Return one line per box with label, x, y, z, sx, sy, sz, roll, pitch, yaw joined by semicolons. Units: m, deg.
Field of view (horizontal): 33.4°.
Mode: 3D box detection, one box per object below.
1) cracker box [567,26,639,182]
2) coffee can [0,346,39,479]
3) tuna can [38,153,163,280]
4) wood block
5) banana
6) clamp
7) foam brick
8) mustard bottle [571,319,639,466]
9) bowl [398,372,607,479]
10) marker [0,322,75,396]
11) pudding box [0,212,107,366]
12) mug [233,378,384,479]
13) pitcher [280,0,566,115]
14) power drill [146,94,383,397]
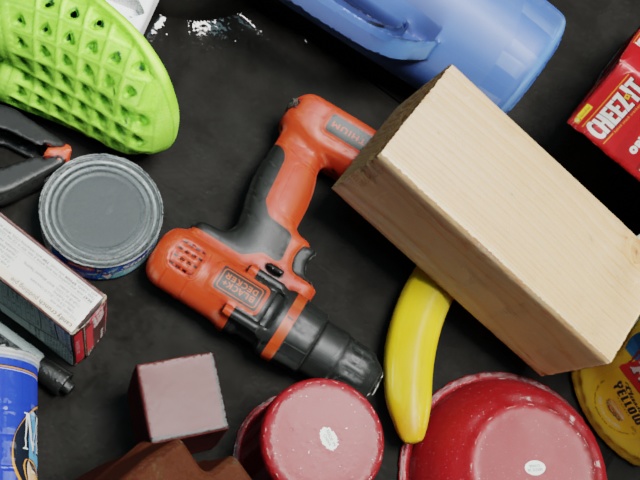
cracker box;0.305;-0.066;0.824;0.214;0.072;0.164;40;32;4
coffee can;-0.222;0.142;0.645;0.102;0.103;0.140;0;70;-13
tuna can;-0.155;-0.016;0.756;0.086;0.034;0.086;4;69;-12
wood block;0.123;-0.009;0.740;0.206;0.090;0.090;41;66;-7
banana;0.089;0.052;0.779;0.070;0.037;0.197;26;67;21
clamp;-0.264;-0.053;0.741;0.171;0.039;0.120;10;70;-10
foam brick;-0.094;0.111;0.700;0.053;0.078;0.051;-9;71;-18
mustard bottle;0.244;0.093;0.722;0.058;0.192;0.096;-24;78;-20
bowl;0.139;0.165;0.746;0.162;0.055;0.162;4;69;-12
marker;-0.216;0.066;0.719;0.121;0.020;0.020;36;66;2
pudding box;-0.192;0.028;0.700;0.113;0.090;0.039;36;67;2
mug;-0.012;0.148;0.703;0.093;0.082;0.117;34;66;1
pitcher;0.060;-0.190;0.818;0.243;0.145;0.149;35;82;-2
power drill;-0.005;0.001;0.772;0.184;0.057;0.187;32;66;-2
